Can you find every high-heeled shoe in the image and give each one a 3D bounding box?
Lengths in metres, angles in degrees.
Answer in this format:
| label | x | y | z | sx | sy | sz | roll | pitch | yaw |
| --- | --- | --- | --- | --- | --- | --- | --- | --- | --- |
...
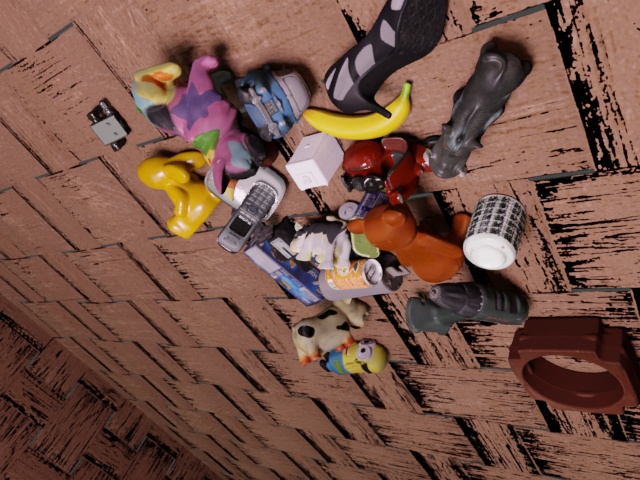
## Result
| label | x | y | z | sx | sy | sz | roll | pitch | yaw |
| --- | --- | --- | --- | --- | --- | --- | --- | --- | --- |
| high-heeled shoe | 0.078 | -0.277 | 0.715 | 0.145 | 0.086 | 0.248 | 47 | 133 | 35 |

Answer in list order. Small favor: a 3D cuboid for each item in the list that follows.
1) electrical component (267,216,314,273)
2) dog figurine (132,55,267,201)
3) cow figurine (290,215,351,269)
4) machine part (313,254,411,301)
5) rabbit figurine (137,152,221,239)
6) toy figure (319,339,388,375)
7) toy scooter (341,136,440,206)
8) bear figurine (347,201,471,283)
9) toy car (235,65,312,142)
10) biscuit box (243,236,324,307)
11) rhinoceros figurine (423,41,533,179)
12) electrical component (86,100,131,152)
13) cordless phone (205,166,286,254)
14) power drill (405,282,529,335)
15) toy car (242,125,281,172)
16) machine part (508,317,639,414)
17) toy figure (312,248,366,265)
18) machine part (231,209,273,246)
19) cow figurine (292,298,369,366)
| label | x | y | z | sx | sy | sz | roll | pitch | yaw |
| --- | --- | --- | --- | --- | --- | --- | --- | --- | --- |
| electrical component | -0.055 | 0.012 | 1.138 | 0.119 | 0.048 | 0.075 | 39 | 143 | -13 |
| dog figurine | -0.187 | -0.166 | 0.844 | 0.192 | 0.219 | 0.108 | -12 | 173 | 2 |
| cow figurine | -0.004 | -0.003 | 1.020 | 0.068 | 0.098 | 0.168 | 1 | -170 | -33 |
| machine part | 0.081 | 0.079 | 1.100 | 0.243 | 0.079 | 0.079 | -15 | 125 | 42 |
| rabbit figurine | -0.292 | -0.109 | 1.097 | 0.173 | 0.122 | 0.162 | 38 | 138 | -10 |
| toy figure | 0.087 | 0.298 | 1.355 | 0.180 | 0.082 | 0.089 | -23 | 139 | 39 |
| toy scooter | 0.101 | -0.103 | 0.822 | 0.184 | 0.135 | 0.075 | 2 | 136 | 34 |
| bear figurine | 0.148 | -0.017 | 0.870 | 0.195 | 0.132 | 0.120 | 37 | 145 | -27 |
| toy car | -0.065 | -0.218 | 0.820 | 0.103 | 0.162 | 0.109 | -30 | 108 | 2 |
| biscuit box | -0.070 | 0.062 | 1.195 | 0.202 | 0.063 | 0.059 | 41 | 142 | -16 |
| rhinoceros figurine | 0.204 | -0.162 | 0.704 | 0.073 | 0.112 | 0.190 | 26 | 136 | 1 |
| electrical component | -0.438 | -0.235 | 1.114 | 0.078 | 0.045 | 0.102 | -27 | 123 | 17 |
| cordless phone | -0.163 | -0.069 | 1.001 | 0.146 | 0.184 | 0.088 | 34 | 148 | -6 |
| power drill | 0.245 | 0.121 | 0.986 | 0.232 | 0.086 | 0.207 | 9 | 155 | -24 |
| toy car | -0.166 | -0.186 | 0.943 | 0.202 | 0.089 | 0.053 | 28 | 148 | 4 |
| machine part | 0.477 | 0.234 | 1.007 | 0.201 | 0.087 | 0.201 | -9 | 130 | 41 |
| toy figure | 0.041 | 0.021 | 1.076 | 0.155 | 0.058 | 0.064 | -13 | 116 | 49 |
| machine part | -0.149 | -0.057 | 1.100 | 0.139 | 0.039 | 0.084 | 52 | 141 | 13 |
| cow figurine | 0.025 | 0.183 | 1.184 | 0.085 | 0.195 | 0.127 | -39 | 72 | 57 |
